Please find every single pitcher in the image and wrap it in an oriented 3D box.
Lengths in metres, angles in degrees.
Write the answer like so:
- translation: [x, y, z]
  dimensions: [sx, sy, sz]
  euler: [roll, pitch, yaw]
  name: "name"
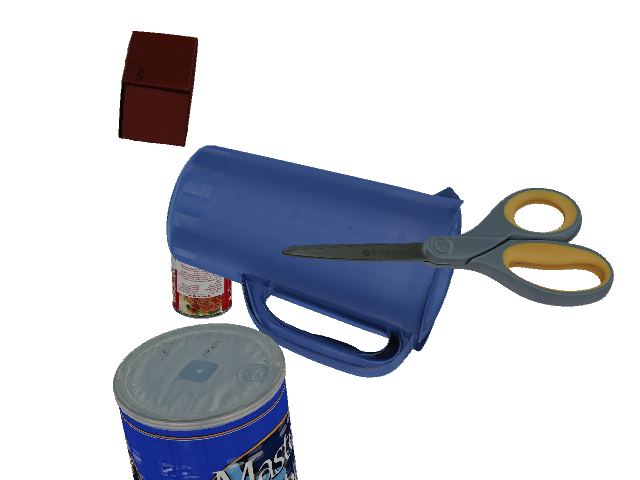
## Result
- translation: [-0.008, 0.007, 0.915]
  dimensions: [0.243, 0.145, 0.149]
  euler: [16, 19, 12]
  name: "pitcher"

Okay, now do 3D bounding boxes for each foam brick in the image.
- translation: [-0.124, -0.118, 0.820]
  dimensions: [0.053, 0.051, 0.078]
  euler: [7, 40, -6]
  name: "foam brick"

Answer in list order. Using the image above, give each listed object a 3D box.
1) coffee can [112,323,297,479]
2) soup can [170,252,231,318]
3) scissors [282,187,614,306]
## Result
- translation: [-0.066, 0.137, 0.664]
  dimensions: [0.103, 0.140, 0.103]
  euler: [-4, 27, 2]
  name: "coffee can"
- translation: [-0.133, 0.027, 1.193]
  dimensions: [0.068, 0.102, 0.068]
  euler: [1, 25, -1]
  name: "soup can"
- translation: [0.083, -0.006, 0.665]
  dimensions: [0.202, 0.096, 0.016]
  euler: [12, -40, 1]
  name: "scissors"
